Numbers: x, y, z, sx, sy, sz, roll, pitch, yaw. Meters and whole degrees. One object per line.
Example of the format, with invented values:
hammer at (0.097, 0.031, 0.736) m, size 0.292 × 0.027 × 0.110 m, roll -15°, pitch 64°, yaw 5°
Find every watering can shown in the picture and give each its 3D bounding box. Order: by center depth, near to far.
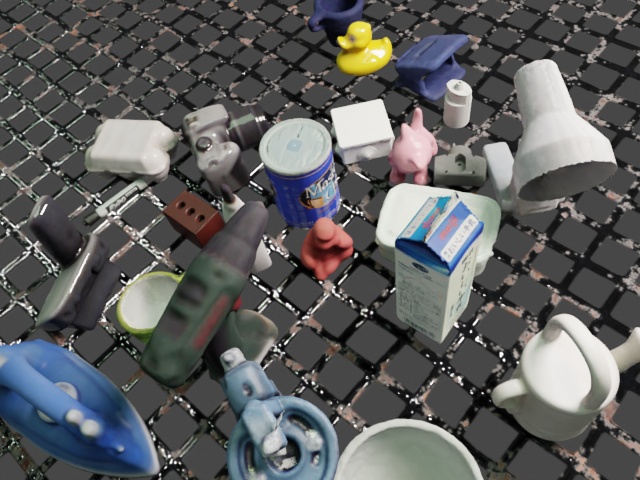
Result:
watering can at (0.276, 0.142, 0.628) m, size 0.173 × 0.194 × 0.100 m, roll -36°, pitch 59°, yaw -14°

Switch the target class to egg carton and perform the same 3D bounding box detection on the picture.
egg carton at (-0.319, -0.152, 0.977) m, size 0.150 × 0.069 × 0.107 m, roll 3°, pitch 58°, yaw 10°

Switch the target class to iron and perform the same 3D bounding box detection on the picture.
iron at (-0.316, 0.204, 0.706) m, size 0.257 × 0.142 × 0.119 m, roll 24°, pitch 64°, yaw 22°

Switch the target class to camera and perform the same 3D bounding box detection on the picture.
camera at (-0.148, -0.169, 0.944) m, size 0.137 × 0.101 × 0.143 m, roll -24°, pitch 57°, yaw -7°

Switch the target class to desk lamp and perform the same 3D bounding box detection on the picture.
desk lamp at (0.299, -0.121, 0.782) m, size 0.118 × 0.214 × 0.203 m, roll -10°, pitch 57°, yaw 2°

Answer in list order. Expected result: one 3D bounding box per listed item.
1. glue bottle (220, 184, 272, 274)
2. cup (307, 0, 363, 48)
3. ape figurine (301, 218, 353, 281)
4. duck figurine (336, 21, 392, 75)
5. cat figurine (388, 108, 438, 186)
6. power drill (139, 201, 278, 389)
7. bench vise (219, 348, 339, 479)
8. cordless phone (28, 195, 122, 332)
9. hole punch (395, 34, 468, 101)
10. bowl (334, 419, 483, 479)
glue bottle at (-0.112, -0.024, 0.803) m, size 0.037 × 0.173 × 0.078 m, roll -27°, pitch 58°, yaw -9°
cup at (0.029, -0.402, 1.072) m, size 0.118 × 0.095 × 0.091 m, roll -39°, pitch 60°, yaw -16°
ape figurine at (0.008, 0.003, 0.817) m, size 0.077 × 0.092 × 0.076 m, roll -6°, pitch 57°, yaw 4°
duck figurine at (0.078, -0.356, 1.040) m, size 0.104 × 0.086 × 0.077 m, roll -13°, pitch 57°, yaw 0°
cat figurine at (0.142, -0.143, 0.876) m, size 0.067 × 0.118 × 0.128 m, roll 9°, pitch 59°, yaw 14°
power drill at (-0.118, 0.089, 0.711) m, size 0.075 × 0.209 × 0.230 m, roll 23°, pitch 64°, yaw 21°
bench vise at (-0.070, 0.205, 0.623) m, size 0.206 × 0.220 × 0.122 m, roll 34°, pitch 68°, yaw 26°
cordless phone at (-0.368, 0.036, 0.794) m, size 0.094 × 0.185 × 0.147 m, roll 4°, pitch 58°, yaw 11°
hole punch at (0.189, -0.311, 0.993) m, size 0.100 × 0.091 × 0.109 m, roll 36°, pitch 69°, yaw 26°
bowl at (0.096, 0.290, 0.632) m, size 0.167 × 0.075 × 0.167 m, roll -4°, pitch 57°, yaw 6°
